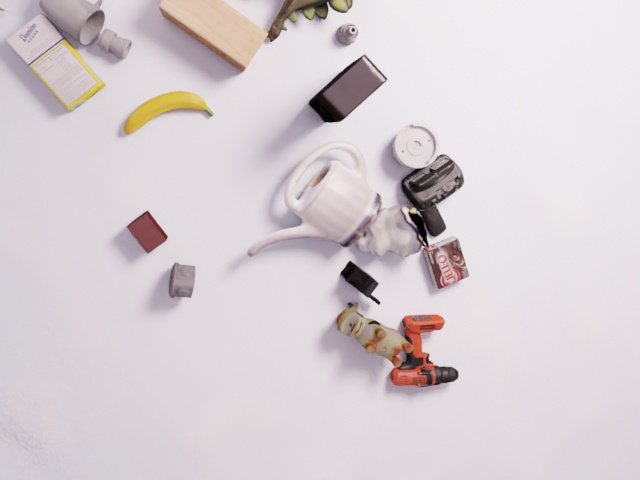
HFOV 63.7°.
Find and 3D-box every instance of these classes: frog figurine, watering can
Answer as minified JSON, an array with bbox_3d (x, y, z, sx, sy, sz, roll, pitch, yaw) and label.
[{"bbox_3d":[0.175,-0.012,1.262,0.158,0.126,0.135,-27,118,31],"label":"frog figurine"},{"bbox_3d":[0.004,-0.060,1.198,0.223,0.105,0.348,36,90,-16],"label":"watering can"}]
